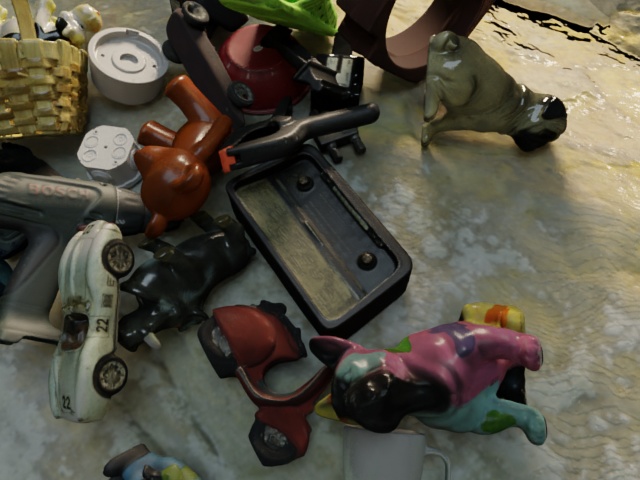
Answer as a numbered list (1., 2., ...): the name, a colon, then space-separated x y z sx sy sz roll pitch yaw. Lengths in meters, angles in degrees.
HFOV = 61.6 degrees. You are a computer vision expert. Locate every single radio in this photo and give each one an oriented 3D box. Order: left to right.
1. radio: -0.001 -0.002 0.649 0.131 0.073 0.230 -32 67 -14

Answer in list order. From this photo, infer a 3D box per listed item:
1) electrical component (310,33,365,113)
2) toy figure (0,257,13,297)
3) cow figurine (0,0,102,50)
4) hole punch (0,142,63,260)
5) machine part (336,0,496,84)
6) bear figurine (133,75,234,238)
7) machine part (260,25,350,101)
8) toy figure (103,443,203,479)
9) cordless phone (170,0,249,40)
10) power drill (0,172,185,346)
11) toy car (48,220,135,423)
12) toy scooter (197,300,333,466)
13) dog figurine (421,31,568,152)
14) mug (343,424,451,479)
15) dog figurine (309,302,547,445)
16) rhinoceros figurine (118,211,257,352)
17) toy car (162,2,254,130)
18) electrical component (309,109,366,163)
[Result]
1. electrical component: 0.027 -0.242 0.783 0.075 0.047 0.119 4 63 2
2. toy figure: -0.446 0.068 0.634 0.154 0.057 0.064 -22 59 -4
3. cow figurine: -0.418 -0.307 0.814 0.167 0.068 0.098 -7 69 1
4. hole punch: -0.395 -0.050 0.686 0.142 0.092 0.116 33 40 19
5. machine part: 0.133 -0.327 0.722 0.201 0.201 0.087 1 42 -50
6. bear figurine: -0.178 -0.100 0.645 0.132 0.120 0.196 38 30 -9
7. machine part: -0.023 -0.237 0.718 0.084 0.039 0.139 -11 53 -50
8. toy figure: -0.127 0.269 0.514 0.180 0.082 0.089 39 72 21
9. cordless phone: -0.136 -0.386 0.834 0.184 0.088 0.147 -30 49 -21
10. power drill: -0.280 0.027 0.614 0.232 0.086 0.207 17 76 -30
11. toy car: -0.233 0.079 0.542 0.074 0.056 0.201 -10 75 37
12. toy scooter: -0.041 0.134 0.583 0.135 0.075 0.184 -29 70 -13
13. dog figurine: 0.231 -0.194 0.692 0.191 0.172 0.121 4 74 11
14. mug: 0.071 0.242 0.529 0.110 0.080 0.107 9 76 -2
15. dog figurine: 0.102 0.128 0.540 0.219 0.191 0.108 -1 102 9
16. rhinoceros figurine: -0.159 0.045 0.617 0.073 0.112 0.190 12 43 44
17. toy car: -0.153 -0.232 0.745 0.053 0.089 0.202 -20 75 -47
18. electrical component: 0.022 -0.151 0.752 0.063 0.021 0.094 -22 64 -10
